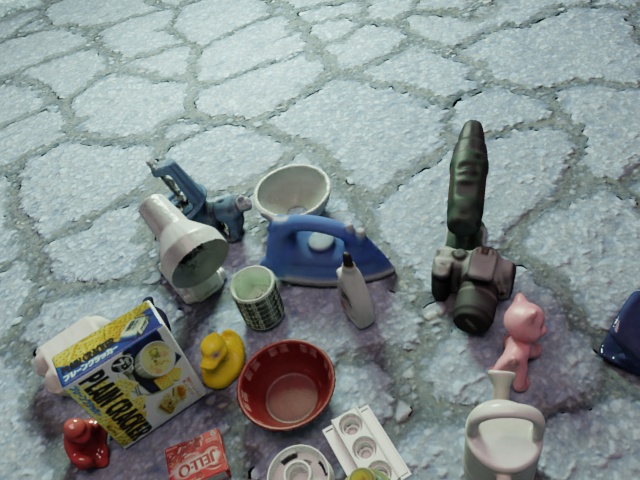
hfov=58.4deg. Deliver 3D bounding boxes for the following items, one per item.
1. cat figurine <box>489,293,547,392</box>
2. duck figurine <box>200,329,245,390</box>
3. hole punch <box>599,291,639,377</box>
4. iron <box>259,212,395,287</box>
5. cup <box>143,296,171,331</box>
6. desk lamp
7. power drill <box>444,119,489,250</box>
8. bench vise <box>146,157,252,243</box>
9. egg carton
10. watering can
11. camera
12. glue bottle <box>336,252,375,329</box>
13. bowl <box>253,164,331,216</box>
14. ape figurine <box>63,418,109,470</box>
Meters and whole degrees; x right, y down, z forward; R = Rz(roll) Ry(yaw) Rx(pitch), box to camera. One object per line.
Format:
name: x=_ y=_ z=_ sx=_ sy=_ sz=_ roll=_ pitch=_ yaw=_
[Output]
cat figurine: x=0.314 y=0.153 z=0.896 sx=0.067 sy=0.118 sz=0.128 roll=16 pitch=53 yaw=24
duck figurine: x=-0.174 y=0.191 z=0.983 sx=0.077 sy=0.086 sz=0.104 roll=6 pitch=50 yaw=17
hole punch: x=0.502 y=0.147 z=0.881 sx=0.100 sy=0.091 sz=0.109 roll=29 pitch=59 yaw=32
iron: x=0.010 y=0.004 z=1.078 sx=0.257 sy=0.142 sz=0.118 roll=4 pitch=49 yaw=15
cup: x=-0.301 y=0.169 z=1.023 sx=0.091 sy=0.095 sz=0.117 roll=-9 pitch=47 yaw=3
desk lamp: x=-0.252 y=0.024 z=1.064 sx=0.118 sy=0.214 sz=0.202 roll=-36 pitch=51 yaw=-20
power drill: x=0.269 y=-0.075 z=1.050 sx=0.075 sy=0.209 sz=0.229 roll=3 pitch=49 yaw=15
bench vise: x=-0.251 y=-0.093 z=1.166 sx=0.207 sy=0.220 sz=0.121 roll=-16 pitch=47 yaw=-3
egg carton: x=-0.432 y=0.207 z=1.033 sx=0.150 sy=0.069 sz=0.107 roll=-38 pitch=52 yaw=-22
watering can: x=0.241 y=0.258 z=0.763 sx=0.101 sy=0.194 sz=0.172 roll=-15 pitch=47 yaw=-1
camera: x=0.256 y=0.082 z=0.984 sx=0.142 sy=0.101 sz=0.137 roll=10 pitch=51 yaw=20
glue bottle: x=0.055 y=0.078 z=0.979 sx=0.037 sy=0.173 sz=0.078 roll=-30 pitch=49 yaw=-15
bowl: x=-0.053 y=-0.081 z=1.214 sx=0.167 sy=0.075 sz=0.167 roll=-6 pitch=47 yaw=7
ape figurine: x=-0.376 y=0.315 z=0.907 sx=0.076 sy=0.092 sz=0.078 roll=13 pitch=52 yaw=22
